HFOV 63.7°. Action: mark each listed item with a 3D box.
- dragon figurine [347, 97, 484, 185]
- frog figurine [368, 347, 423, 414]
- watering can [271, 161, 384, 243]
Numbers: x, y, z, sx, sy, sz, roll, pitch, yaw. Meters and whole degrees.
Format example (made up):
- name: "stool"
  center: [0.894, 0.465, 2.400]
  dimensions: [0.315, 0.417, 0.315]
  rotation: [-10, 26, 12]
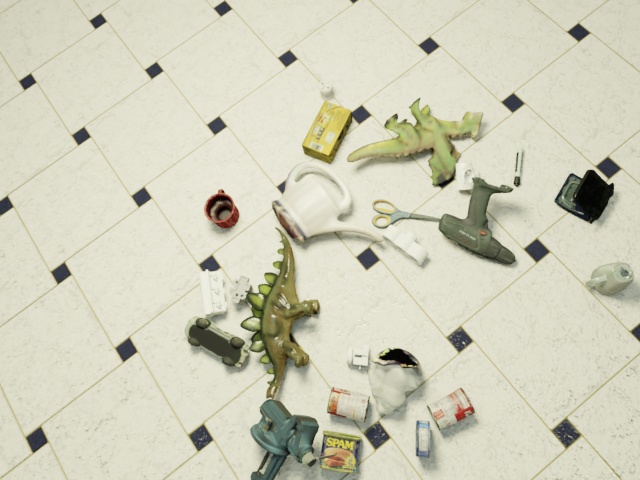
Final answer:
- name: "dragon figurine"
  center: [0.306, -0.273, 1.530]
  dimensions: [0.411, 0.121, 0.244]
  rotation: [-37, 80, -5]
- name: "frog figurine"
  center: [0.194, 0.368, 1.340]
  dimensions: [0.137, 0.124, 0.157]
  rotation: [0, 108, -1]
- name: "watering can"
  center: [0.005, -0.075, 1.493]
  dimensions: [0.225, 0.102, 0.352]
  rotation: [-37, 71, -5]
